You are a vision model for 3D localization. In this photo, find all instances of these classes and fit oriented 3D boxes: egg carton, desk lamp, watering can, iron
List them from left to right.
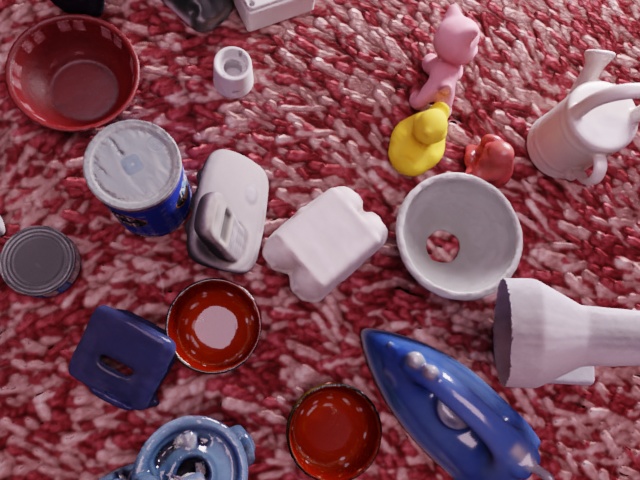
[{"bbox_3d":[0.007,0.003,0.733,0.150,0.069,0.107,-41,86,-14],"label":"egg carton"},{"bbox_3d":[0.155,0.193,0.676,0.258,0.141,0.119,42,76,2],"label":"iron"},{"bbox_3d":[0.278,0.115,0.672,0.203,0.213,0.118,4,77,-7],"label":"desk lamp"},{"bbox_3d":[0.360,-0.164,0.753,0.101,0.194,0.173,-17,81,-11],"label":"watering can"}]

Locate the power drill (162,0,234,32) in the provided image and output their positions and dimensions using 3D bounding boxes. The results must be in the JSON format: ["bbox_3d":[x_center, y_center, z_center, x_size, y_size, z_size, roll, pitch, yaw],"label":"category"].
[{"bbox_3d":[-0.160,-0.360,0.715,0.229,0.208,0.076,41,76,2],"label":"power drill"}]

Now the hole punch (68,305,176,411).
[{"bbox_3d":[-0.224,0.139,0.661,0.108,0.091,0.101,27,76,-1],"label":"hole punch"}]

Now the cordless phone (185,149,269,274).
[{"bbox_3d":[-0.109,-0.044,0.667,0.094,0.185,0.147,7,77,-6],"label":"cordless phone"}]

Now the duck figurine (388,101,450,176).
[{"bbox_3d":[0.140,-0.141,0.773,0.077,0.086,0.105,34,76,0],"label":"duck figurine"}]

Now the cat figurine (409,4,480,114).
[{"bbox_3d":[0.179,-0.247,0.785,0.067,0.117,0.128,17,76,-4],"label":"cat figurine"}]

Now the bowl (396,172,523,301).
[{"bbox_3d":[0.172,0.000,0.753,0.167,0.074,0.167,2,78,-7],"label":"bowl"}]

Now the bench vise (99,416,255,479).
[{"bbox_3d":[-0.160,0.267,0.576,0.207,0.219,0.121,-38,85,-13],"label":"bench vise"}]

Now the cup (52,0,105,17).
[{"bbox_3d":[-0.325,-0.343,0.747,0.092,0.095,0.118,-31,84,-13],"label":"cup"}]

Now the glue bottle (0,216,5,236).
[{"bbox_3d":[-0.417,-0.025,0.626,0.078,0.173,0.037,-25,82,-12],"label":"glue bottle"}]

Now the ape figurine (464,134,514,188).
[{"bbox_3d":[0.233,-0.108,0.776,0.078,0.092,0.076,-43,86,-14],"label":"ape figurine"}]
